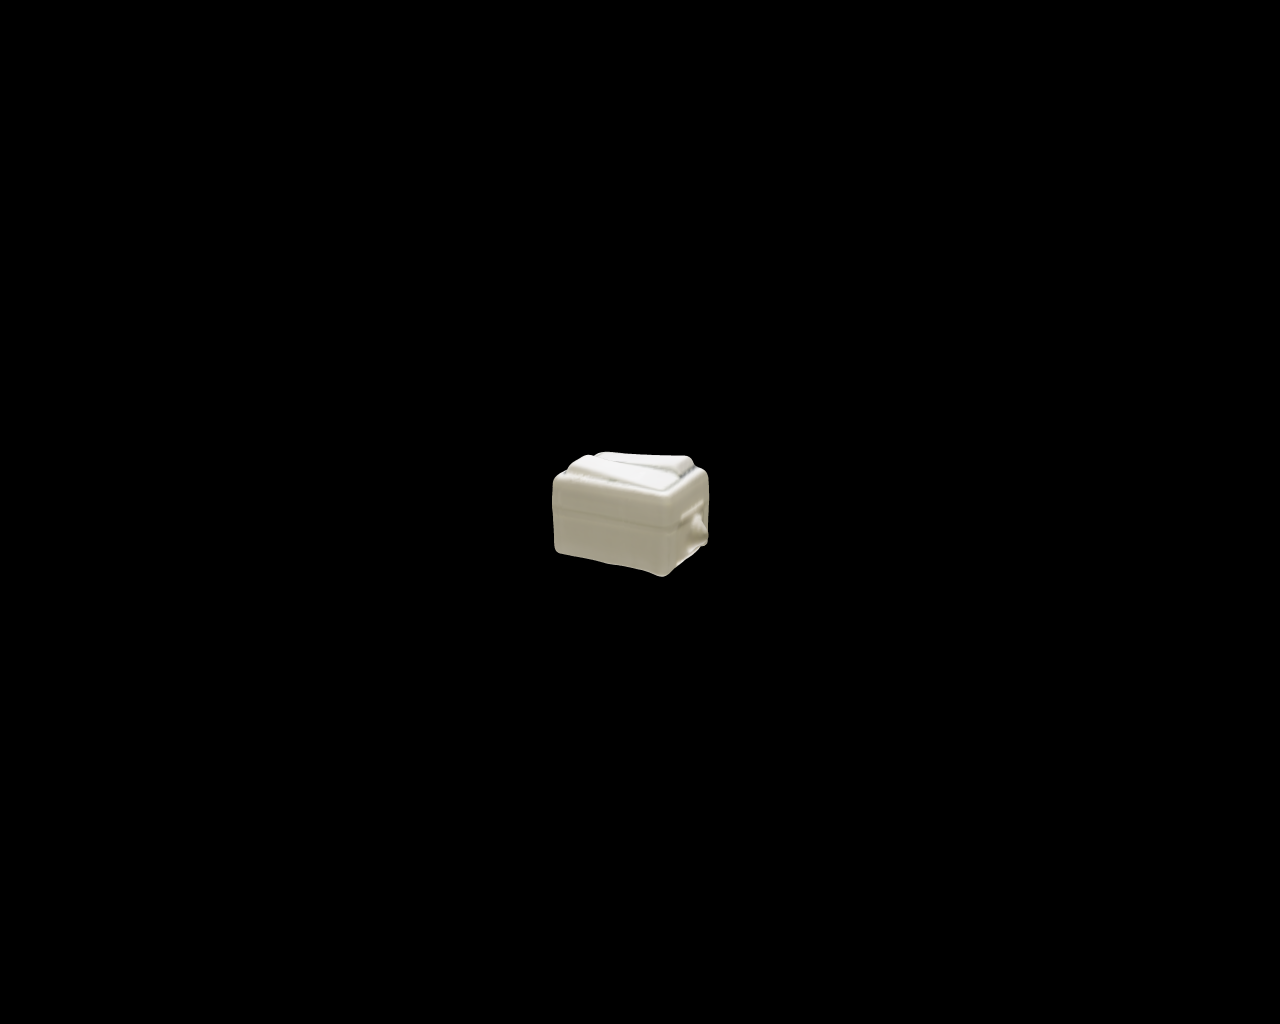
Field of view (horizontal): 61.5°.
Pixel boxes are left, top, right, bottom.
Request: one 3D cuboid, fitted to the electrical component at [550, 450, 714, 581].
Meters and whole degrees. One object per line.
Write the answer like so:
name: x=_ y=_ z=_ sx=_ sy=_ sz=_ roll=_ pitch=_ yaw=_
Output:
electrical component: x=0.001 y=-0.003 z=0.650 sx=0.096 sy=0.061 sz=0.062 roll=11 pitch=23 yaw=27
